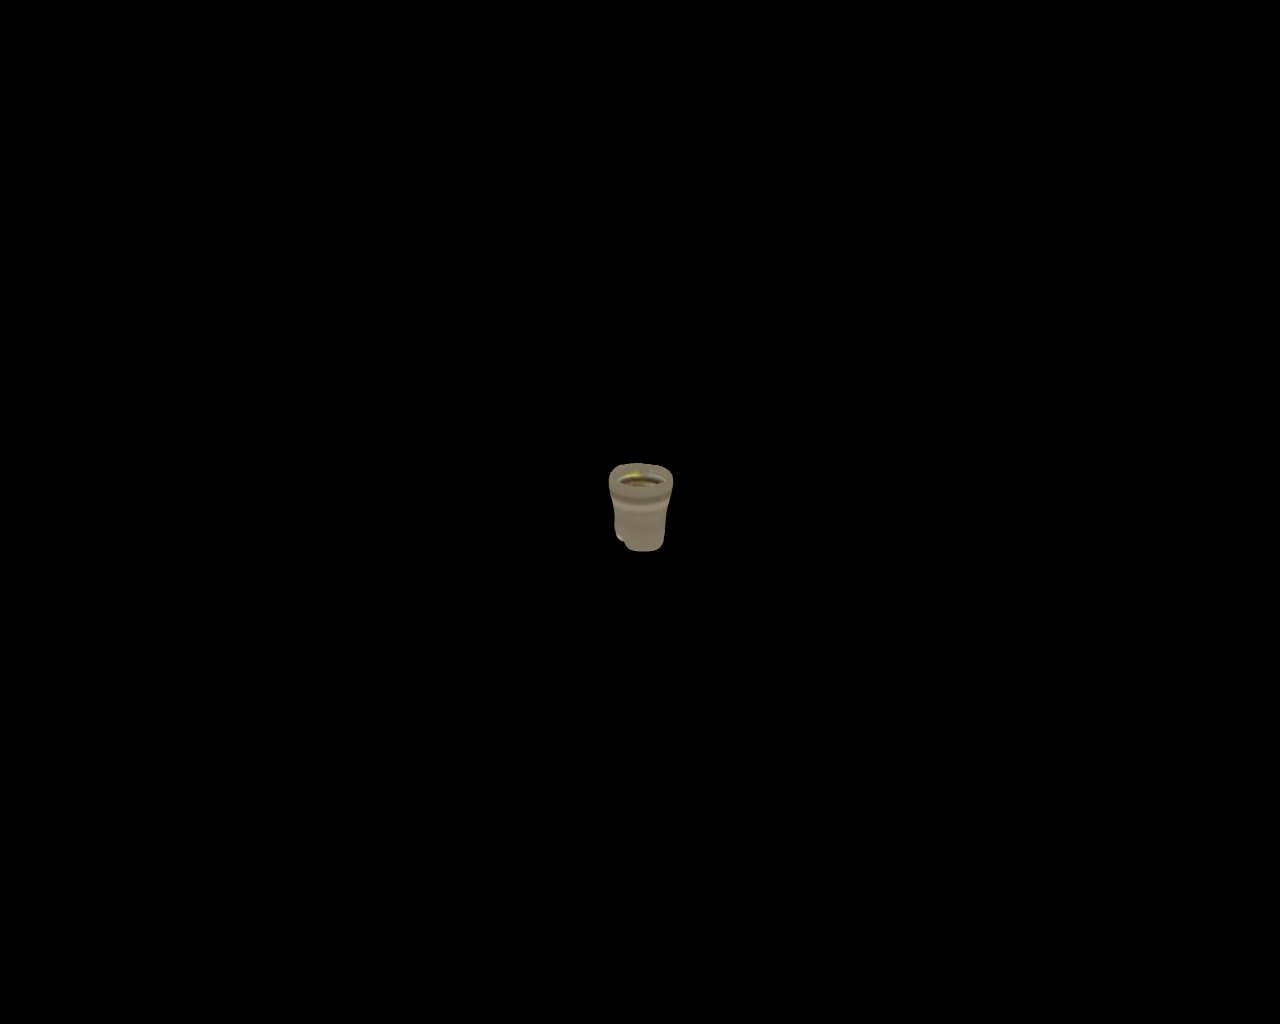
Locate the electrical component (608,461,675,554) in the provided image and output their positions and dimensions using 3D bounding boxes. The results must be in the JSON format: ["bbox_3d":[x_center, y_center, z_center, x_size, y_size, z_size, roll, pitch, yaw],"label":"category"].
[{"bbox_3d":[0.001,-0.003,0.650,0.040,0.046,0.040,0,24,0],"label":"electrical component"}]
